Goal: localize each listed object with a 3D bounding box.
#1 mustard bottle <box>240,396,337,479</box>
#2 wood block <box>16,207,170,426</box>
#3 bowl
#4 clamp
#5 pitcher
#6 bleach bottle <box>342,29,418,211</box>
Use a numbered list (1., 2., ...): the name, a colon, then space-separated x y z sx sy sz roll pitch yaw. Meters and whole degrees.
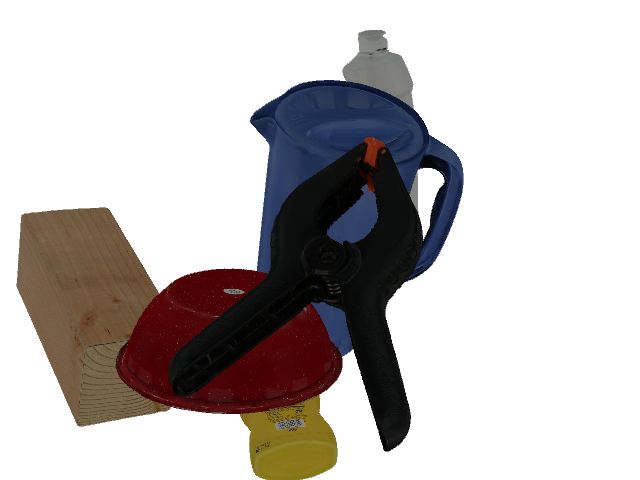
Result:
1. mustard bottle: -0.046 0.199 1.248 0.096 0.058 0.192 -8 29 -9
2. wood block: -0.209 0.063 0.988 0.090 0.091 0.206 -6 36 -30
3. bowl: -0.063 0.061 0.752 0.162 0.055 0.162 2 19 -1
4. clamp: 0.013 0.025 0.537 0.120 0.171 0.039 23 -26 15
5. pitcher: 0.017 -0.008 0.955 0.144 0.243 0.149 -19 46 -34
6. bleach bottle: 0.056 -0.105 1.183 0.102 0.251 0.068 -10 24 -12
